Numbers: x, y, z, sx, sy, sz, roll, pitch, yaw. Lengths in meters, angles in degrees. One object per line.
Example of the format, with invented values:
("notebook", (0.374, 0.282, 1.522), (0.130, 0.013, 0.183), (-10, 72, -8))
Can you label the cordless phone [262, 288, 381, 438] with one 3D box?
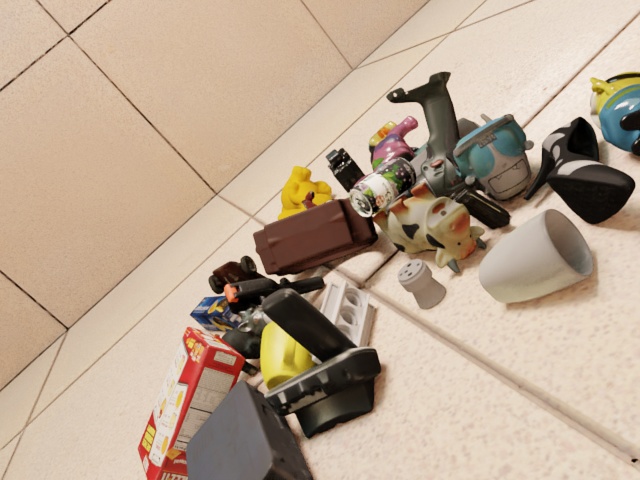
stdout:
("cordless phone", (-0.027, 0.147, 0.664), (0.146, 0.184, 0.089), (-32, 25, 26))

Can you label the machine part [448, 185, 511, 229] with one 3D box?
("machine part", (0.229, -0.051, 0.791), (0.139, 0.084, 0.039), (-87, 22, -76))

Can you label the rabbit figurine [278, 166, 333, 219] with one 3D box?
("rabbit figurine", (-0.032, -0.090, 1.323), (0.162, 0.121, 0.173), (-47, 38, -8))

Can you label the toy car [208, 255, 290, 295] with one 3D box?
("toy car", (-0.125, 0.089, 1.008), (0.089, 0.202, 0.053), (-27, 60, 14))

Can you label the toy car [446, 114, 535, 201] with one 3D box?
("toy car", (0.257, -0.106, 0.788), (0.109, 0.103, 0.161), (-30, -17, 11))

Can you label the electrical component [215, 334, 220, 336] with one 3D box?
("electrical component", (-0.226, 0.232, 1.075), (0.078, 0.045, 0.102), (-23, 26, 39))

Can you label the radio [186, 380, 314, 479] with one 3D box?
("radio", (-0.092, 0.276, 0.651), (0.131, 0.073, 0.230), (-52, 21, -3))

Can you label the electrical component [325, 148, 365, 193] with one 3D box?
("electrical component", (0.067, -0.143, 1.202), (0.058, 0.134, 0.115), (-39, 17, 5))

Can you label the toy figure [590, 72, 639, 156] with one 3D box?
("toy figure", (0.397, -0.160, 0.676), (0.089, 0.082, 0.180), (-1, 24, 14))

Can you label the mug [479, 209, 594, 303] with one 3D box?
("mug", (0.234, 0.017, 0.606), (0.107, 0.080, 0.109), (-38, 22, 40))

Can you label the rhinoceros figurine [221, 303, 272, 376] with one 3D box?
("rhinoceros figurine", (-0.095, 0.154, 0.897), (0.190, 0.112, 0.073), (-36, 16, 40))

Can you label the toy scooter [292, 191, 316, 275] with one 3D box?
("toy scooter", (-0.024, -0.019, 1.102), (0.184, 0.135, 0.075), (-32, -10, 21))

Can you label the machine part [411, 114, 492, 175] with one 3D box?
("machine part", (0.222, -0.141, 0.986), (0.243, 0.079, 0.079), (-40, 19, 1))

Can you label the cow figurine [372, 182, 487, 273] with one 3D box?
("cow figurine", (0.160, -0.016, 0.791), (0.085, 0.127, 0.195), (-40, 3, -13))

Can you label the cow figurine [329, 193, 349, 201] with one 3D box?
("cow figurine", (0.044, -0.058, 1.169), (0.098, 0.068, 0.167), (-43, 18, -31))

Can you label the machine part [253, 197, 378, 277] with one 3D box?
("machine part", (-0.002, -0.003, 0.953), (0.202, 0.087, 0.201), (-18, -5, 9))

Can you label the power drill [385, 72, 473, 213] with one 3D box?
("power drill", (0.184, -0.164, 0.909), (0.232, 0.207, 0.086), (-22, -4, 10))

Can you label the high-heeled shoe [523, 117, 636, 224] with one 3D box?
("high-heeled shoe", (0.333, -0.101, 0.646), (0.145, 0.086, 0.249), (-50, 8, 1))

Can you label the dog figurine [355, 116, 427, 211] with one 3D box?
("dog figurine", (0.138, -0.148, 1.124), (0.219, 0.108, 0.192), (-52, 22, -23))

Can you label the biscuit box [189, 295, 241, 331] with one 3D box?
("biscuit box", (-0.218, 0.163, 1.191), (0.203, 0.059, 0.063), (-12, 34, 56))
